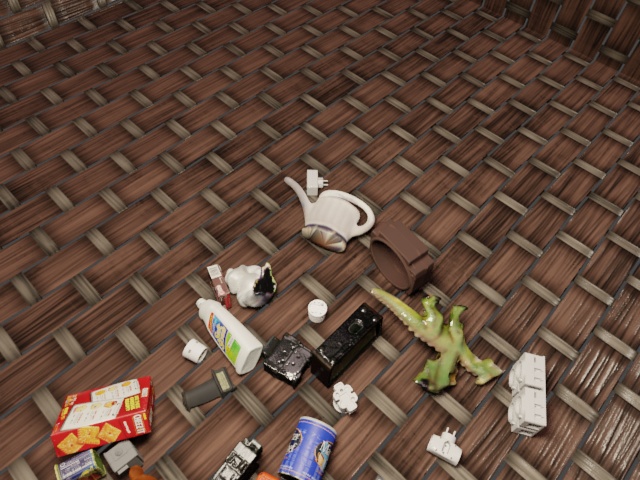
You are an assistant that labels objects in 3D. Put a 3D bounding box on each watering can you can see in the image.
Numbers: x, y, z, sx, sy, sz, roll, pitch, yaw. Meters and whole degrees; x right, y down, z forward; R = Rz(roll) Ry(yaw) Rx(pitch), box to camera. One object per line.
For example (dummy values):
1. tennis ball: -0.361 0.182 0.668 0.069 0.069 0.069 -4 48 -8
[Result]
1. watering can: 0.005 -0.086 1.714 0.348 0.101 0.229 20 55 11

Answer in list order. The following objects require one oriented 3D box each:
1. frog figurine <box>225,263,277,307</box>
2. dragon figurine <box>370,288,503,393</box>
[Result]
1. frog figurine: -0.217 0.138 1.554 0.158 0.121 0.140 -11 54 34
2. dragon figurine: 0.312 0.291 1.418 0.409 0.120 0.248 17 57 -9
